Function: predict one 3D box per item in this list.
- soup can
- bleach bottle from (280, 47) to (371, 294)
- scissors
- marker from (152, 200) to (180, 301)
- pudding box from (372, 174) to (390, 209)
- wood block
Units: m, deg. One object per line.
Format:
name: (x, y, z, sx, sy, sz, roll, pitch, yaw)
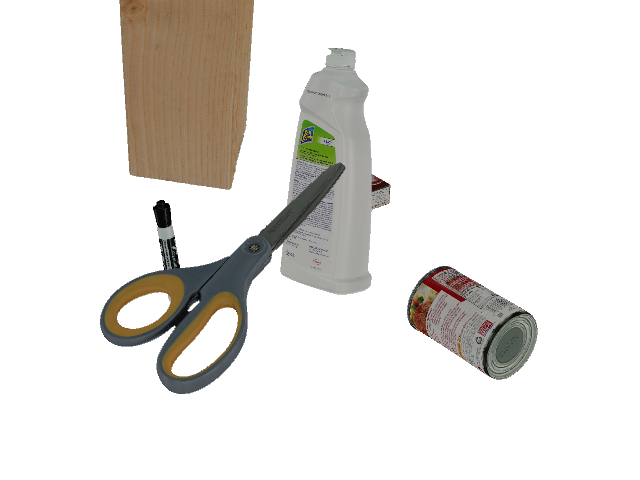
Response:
soup can: (0.138, 0.074, 0.970, 0.068, 0.068, 0.102, 0, 22, -41)
bleach bottle: (0.016, -0.076, 1.136, 0.103, 0.251, 0.067, 17, 17, 37)
scissors: (-0.061, 0.009, 0.652, 0.096, 0.016, 0.201, 12, 47, 15)
marker: (-0.168, 0.012, 1.184, 0.020, 0.121, 0.020, -5, 26, 2)
pudding box: (0.036, -0.073, 1.621, 0.113, 0.039, 0.090, -21, 35, -30)
wood block: (-0.105, -0.147, 0.858, 0.091, 0.090, 0.206, 9, -40, 0)
